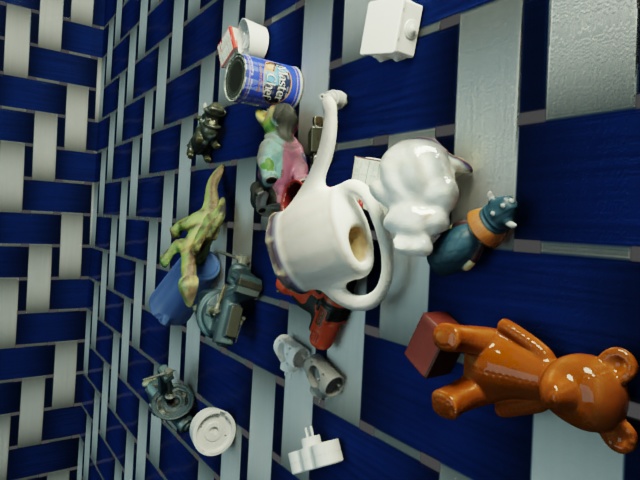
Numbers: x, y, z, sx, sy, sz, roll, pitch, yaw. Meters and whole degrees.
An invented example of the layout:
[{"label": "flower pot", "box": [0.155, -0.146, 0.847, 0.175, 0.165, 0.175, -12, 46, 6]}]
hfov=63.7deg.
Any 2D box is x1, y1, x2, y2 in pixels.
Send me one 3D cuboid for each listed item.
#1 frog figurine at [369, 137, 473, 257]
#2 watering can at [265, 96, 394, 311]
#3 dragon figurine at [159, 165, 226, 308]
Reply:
[{"label": "frog figurine", "box": [0.128, -0.061, 0.726, 0.138, 0.162, 0.120, 13, -28, 37]}, {"label": "watering can", "box": [0.003, -0.044, 0.868, 0.222, 0.349, 0.104, -21, -8, 34]}, {"label": "dragon figurine", "box": [-0.274, -0.037, 1.263, 0.121, 0.417, 0.241, 25, -21, -27]}]
